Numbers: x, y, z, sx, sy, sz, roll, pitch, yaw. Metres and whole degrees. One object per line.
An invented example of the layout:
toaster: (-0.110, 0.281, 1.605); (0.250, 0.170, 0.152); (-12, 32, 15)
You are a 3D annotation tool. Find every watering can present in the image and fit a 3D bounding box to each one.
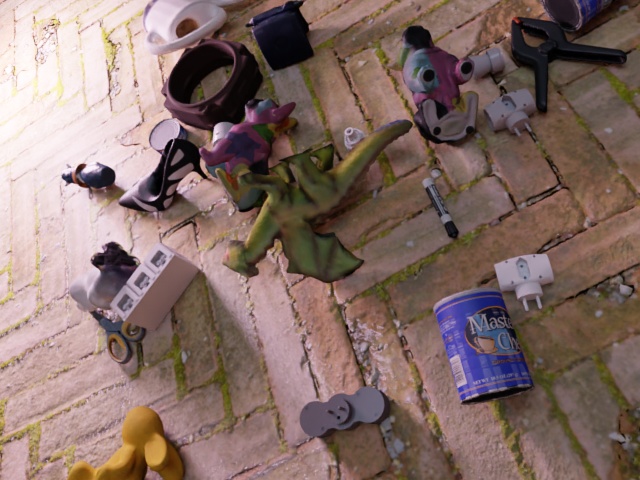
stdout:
watering can: (-0.305, -0.573, 1.300); (0.351, 0.101, 0.227); (-41, 52, -19)

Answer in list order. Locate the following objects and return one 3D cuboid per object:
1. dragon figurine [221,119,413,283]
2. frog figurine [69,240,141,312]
dragon figurine: (0.003, -0.046, 0.921); (0.409, 0.243, 0.122); (-18, -1, 5)
frog figurine: (-0.436, 0.095, 1.045); (0.122, 0.157, 0.140); (19, 23, -30)
